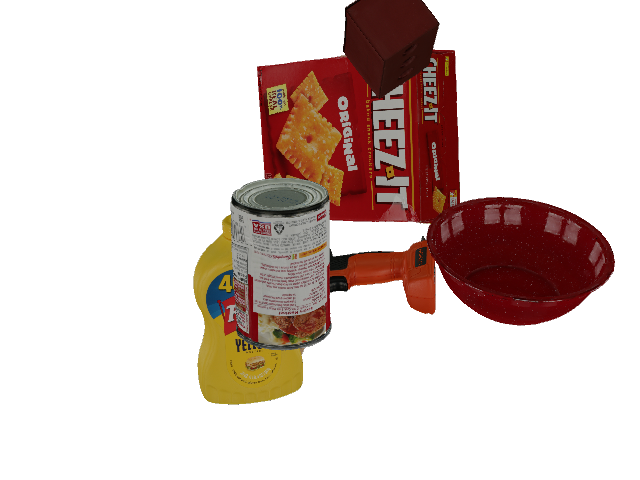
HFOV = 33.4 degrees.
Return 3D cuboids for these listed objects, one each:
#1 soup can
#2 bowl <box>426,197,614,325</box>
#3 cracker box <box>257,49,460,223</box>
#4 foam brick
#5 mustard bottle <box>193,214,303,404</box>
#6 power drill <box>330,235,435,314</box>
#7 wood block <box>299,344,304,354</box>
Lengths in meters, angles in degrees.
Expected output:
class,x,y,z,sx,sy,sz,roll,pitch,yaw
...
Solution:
class,x,y,z,sx,sy,sz,roll,pitch,yaw
soup can,-0.027,0.015,0.737,0.068,0.102,0.068,-1,22,0
bowl,0.171,0.025,0.935,0.162,0.055,0.162,2,34,-2
cracker box,0.033,-0.102,1.071,0.214,0.164,0.071,3,9,44
foam brick,0.053,-0.156,0.820,0.053,0.051,0.078,-34,-12,-7
mustard bottle,-0.065,0.051,0.962,0.096,0.192,0.058,-5,22,-12
power drill,0.038,0.049,1.222,0.188,0.057,0.184,0,28,8
wood block,-0.052,0.041,1.451,0.090,0.206,0.090,9,22,6
